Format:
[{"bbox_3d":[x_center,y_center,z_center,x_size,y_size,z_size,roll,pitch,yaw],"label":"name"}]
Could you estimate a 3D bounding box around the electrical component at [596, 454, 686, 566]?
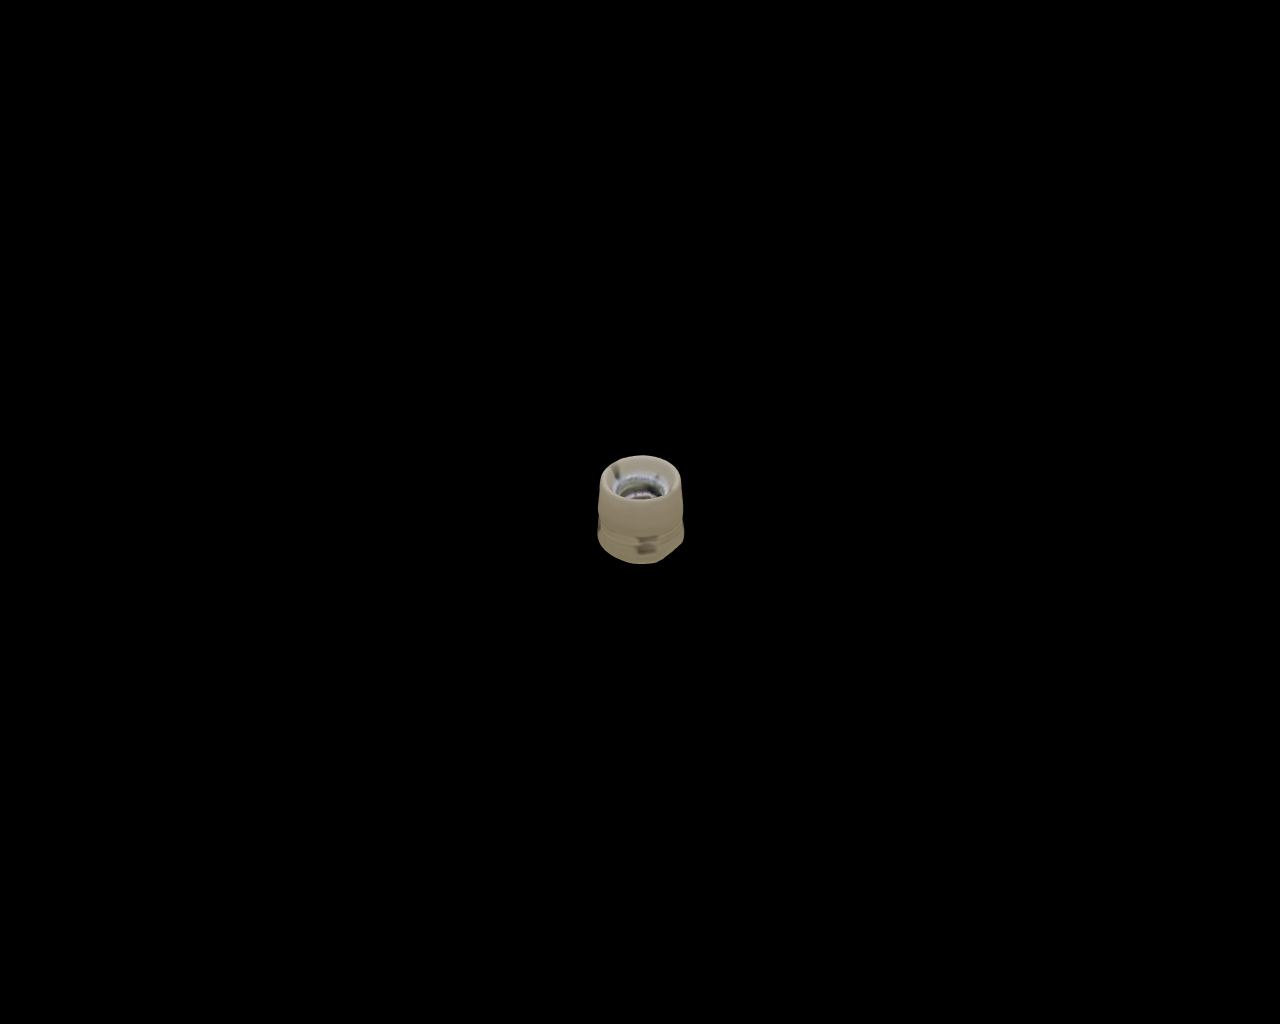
[{"bbox_3d":[0.001,-0.003,0.650,0.055,0.047,0.055,0,38,0],"label":"electrical component"}]
